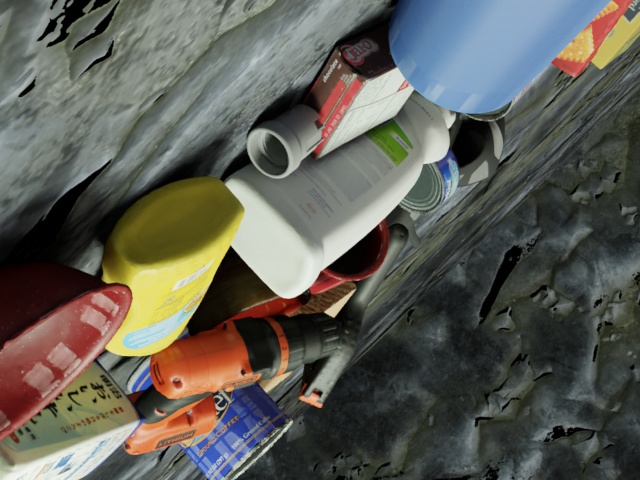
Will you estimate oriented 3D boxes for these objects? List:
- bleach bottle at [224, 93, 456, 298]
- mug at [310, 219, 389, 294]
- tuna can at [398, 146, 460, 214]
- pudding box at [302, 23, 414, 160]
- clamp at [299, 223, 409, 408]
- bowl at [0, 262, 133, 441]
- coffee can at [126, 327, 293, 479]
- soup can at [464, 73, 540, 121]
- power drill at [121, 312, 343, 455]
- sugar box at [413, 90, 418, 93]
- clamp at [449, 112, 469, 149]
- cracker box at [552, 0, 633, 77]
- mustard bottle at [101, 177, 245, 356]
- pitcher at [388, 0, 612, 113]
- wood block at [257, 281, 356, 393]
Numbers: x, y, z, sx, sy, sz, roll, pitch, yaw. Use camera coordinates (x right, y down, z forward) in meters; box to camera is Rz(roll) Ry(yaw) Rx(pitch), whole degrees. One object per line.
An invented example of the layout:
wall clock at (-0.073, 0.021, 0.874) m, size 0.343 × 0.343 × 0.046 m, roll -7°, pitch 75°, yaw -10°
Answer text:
bleach bottle at (0.034, -0.054, 0.854) m, size 0.250 × 0.102 × 0.068 m, roll -33°, pitch 165°, yaw -40°
mug at (-0.006, 0.001, 0.982) m, size 0.117 × 0.093 × 0.082 m, roll 6°, pitch 161°, yaw -27°
tuna can at (0.099, -0.071, 1.087) m, size 0.033 × 0.086 × 0.086 m, roll -38°, pitch 168°, yaw -36°
pudding box at (0.036, -0.117, 0.799) m, size 0.113 × 0.039 × 0.090 m, roll -31°, pitch 164°, yaw -43°
clamp at (0.023, 0.080, 1.177) m, size 0.210 × 0.036 × 0.165 m, roll -67°, pitch -164°, yaw -8°
bowl at (-0.188, 0.064, 0.621) m, size 0.162 × 0.055 × 0.162 m, roll -42°, pitch 170°, yaw -10°
coffee can at (-0.111, 0.166, 1.079) m, size 0.102 × 0.140 × 0.103 m, roll -42°, pitch 169°, yaw -10°
soup can at (0.169, -0.165, 0.988) m, size 0.102 × 0.068 × 0.069 m, roll -47°, pitch 174°, yaw -39°
power drill at (-0.090, 0.122, 0.937) m, size 0.184 × 0.057 × 0.188 m, roll -7°, pitch 156°, yaw -37°
sugar box at (0.052, -0.071, 1.025) m, size 0.093 × 0.048 × 0.176 m, roll -36°, pitch 171°, yaw -34°
clamp at (0.137, -0.134, 1.094) m, size 0.120 × 0.039 × 0.171 m, roll -61°, pitch 163°, yaw 4°
cracker box at (0.267, -0.264, 0.903) m, size 0.164 × 0.072 × 0.214 m, roll -55°, pitch 177°, yaw -31°
mustard bottle at (-0.118, 0.034, 0.759) m, size 0.096 × 0.058 × 0.192 m, roll -35°, pitch 166°, yaw -33°
pitcher at (0.141, -0.188, 0.670) m, size 0.243 × 0.149 × 0.145 m, roll 125°, pitch -22°, yaw -60°
wood block at (-0.056, 0.088, 1.121) m, size 0.090 × 0.090 × 0.206 m, roll -36°, pitch 168°, yaw -36°
